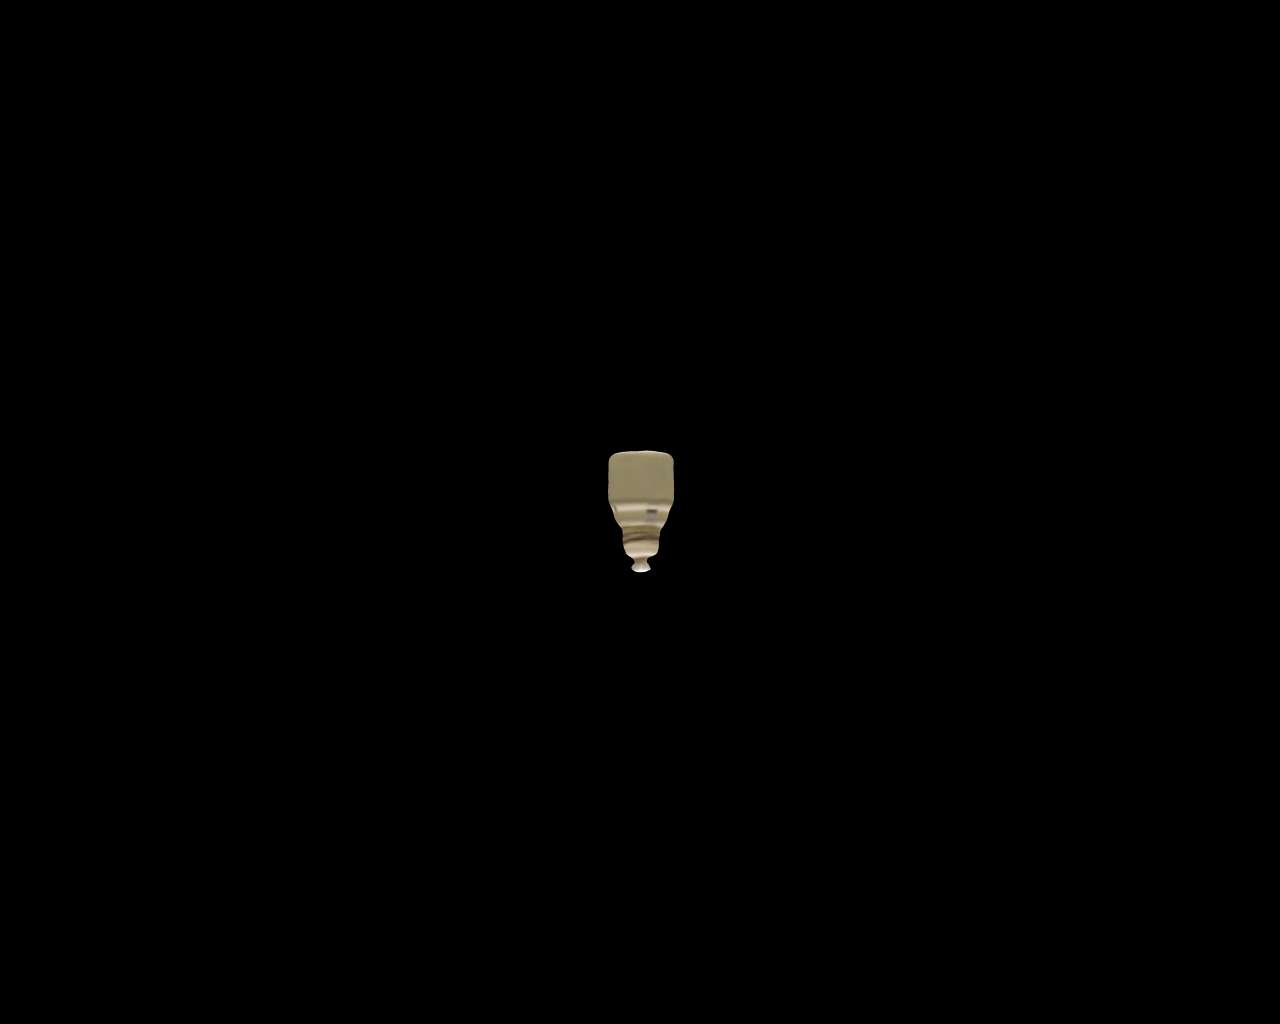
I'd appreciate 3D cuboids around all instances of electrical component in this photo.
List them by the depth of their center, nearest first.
[{"bbox_3d":[0.001,-0.003,0.650,0.040,0.078,0.040,0,-4,0],"label":"electrical component"}]
